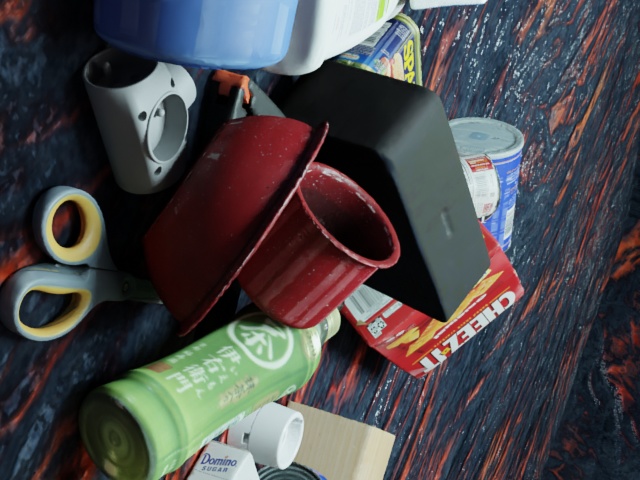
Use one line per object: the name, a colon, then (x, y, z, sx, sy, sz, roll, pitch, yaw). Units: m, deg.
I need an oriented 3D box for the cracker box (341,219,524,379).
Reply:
cracker box: (0.124, 0.061, 1.130, 0.164, 0.072, 0.213, -39, 156, 4)

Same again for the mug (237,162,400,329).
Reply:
mug: (-0.005, 0.001, 0.742, 0.082, 0.093, 0.117, -45, -163, 27)

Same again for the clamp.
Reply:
clamp: (-0.045, -0.033, 0.790, 0.164, 0.036, 0.210, -40, 137, -44)

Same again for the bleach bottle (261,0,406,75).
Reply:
bleach bottle: (0.019, -0.192, 0.832, 0.250, 0.068, 0.102, -33, 133, -64)

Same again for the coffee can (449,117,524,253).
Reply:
coffee can: (0.182, -0.061, 1.263, 0.102, 0.103, 0.140, -47, 145, -52)

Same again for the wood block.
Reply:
wood block: (-0.008, 0.267, 1.003, 0.090, 0.091, 0.206, 42, 64, -66)

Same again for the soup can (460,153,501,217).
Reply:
soup can: (0.128, -0.051, 1.108, 0.069, 0.102, 0.068, 170, -90, -75)

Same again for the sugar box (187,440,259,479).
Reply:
sugar box: (-0.100, 0.254, 0.827, 0.093, 0.048, 0.176, 79, 29, -45)

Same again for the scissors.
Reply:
scissors: (-0.125, 0.010, 0.653, 0.201, 0.016, 0.096, -18, 119, -66)

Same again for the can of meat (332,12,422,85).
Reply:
can of meat: (0.047, -0.137, 0.942, 0.083, 0.057, 0.102, -55, 150, -38)

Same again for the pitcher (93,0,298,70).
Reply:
pitcher: (-0.062, -0.216, 0.544, 0.145, 0.149, 0.243, -62, 163, -70)

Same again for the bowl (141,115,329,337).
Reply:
bowl: (-0.062, -0.022, 0.660, 0.162, 0.055, 0.162, -53, -171, 11)

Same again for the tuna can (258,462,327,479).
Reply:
tuna can: (-0.027, 0.241, 0.946, 0.033, 0.086, 0.086, 46, 60, -67)
